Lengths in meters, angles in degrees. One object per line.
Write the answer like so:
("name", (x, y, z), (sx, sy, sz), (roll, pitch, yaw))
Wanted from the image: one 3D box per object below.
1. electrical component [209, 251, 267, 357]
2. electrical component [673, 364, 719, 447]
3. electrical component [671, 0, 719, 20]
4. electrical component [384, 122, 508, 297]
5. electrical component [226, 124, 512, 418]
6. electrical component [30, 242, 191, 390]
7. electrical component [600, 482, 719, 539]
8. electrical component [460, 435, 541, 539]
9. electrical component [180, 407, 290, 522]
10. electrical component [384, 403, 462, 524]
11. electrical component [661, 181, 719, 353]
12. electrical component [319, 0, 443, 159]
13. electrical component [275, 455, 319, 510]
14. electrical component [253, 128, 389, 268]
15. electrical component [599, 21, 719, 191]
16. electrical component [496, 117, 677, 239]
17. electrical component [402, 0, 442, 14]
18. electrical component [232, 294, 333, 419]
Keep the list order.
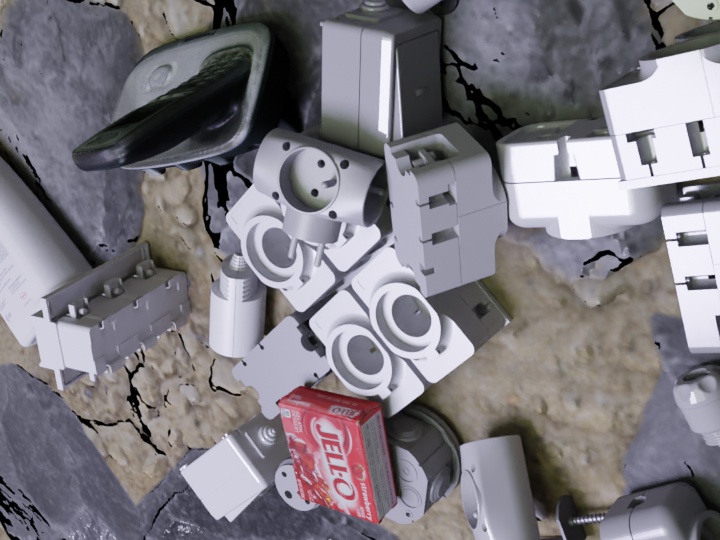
("electrical component", (-0.095, 0.023, 0.841), (0.043, 0.043, 0.081), (22, 122, 26))
("electrical component", (0.218, 0.090, 0.655), (0.035, 0.035, 0.061), (-23, 99, 40))
("electrical component", (0.187, -0.168, 0.545), (0.080, 0.051, 0.080), (15, 119, 29))
("electrical component", (0.053, -0.038, 0.657), (0.050, 0.056, 0.089), (-125, 21, -49))
("electrical component", (0.000, 0.000, 0.751), (0.186, 0.060, 0.105), (51, 130, 5))
("electrical component", (-0.196, 0.037, 0.868), (0.063, 0.121, 0.078), (9, 116, 28))
("electrical component", (0.208, 0.189, 0.695), (0.059, 0.054, 0.095), (-27, 94, 40))
("electrical component", (0.094, 0.162, 0.763), (0.079, 0.044, 0.077), (116, 147, -71))
("electrical component", (-0.091, 0.158, 0.889), (0.061, 0.062, 0.096), (53, 130, 3))
("electrical component", (0.032, 0.144, 0.801), (0.080, 0.051, 0.080), (15, 119, 29))
("electrical component", (0.213, -0.003, 0.605), (0.056, 0.050, 0.089), (-5, 108, 38))
("electrical component", (0.016, -0.125, 0.679), (0.061, 0.062, 0.096), (18, 121, 29))
("electrical component", (-0.035, 0.159, 0.853), (0.045, 0.055, 0.045), (15, 119, 29))
("electrical component", (-0.027, -0.041, 0.679), (0.077, 0.044, 0.079), (19, 107, 18))
("electrical component", (0.223, -0.095, 0.518), (0.186, 0.105, 0.060), (-7, 107, 37))
("electrical component", (0.134, -0.055, 0.634), (0.095, 0.054, 0.059), (0, 111, 35))
("electrical component", (0.051, -0.187, 0.642), (0.078, 0.040, 0.040), (-30, 92, 23))
("electrical component", (-0.045, 0.064, 0.815), (0.050, 0.056, 0.089), (51, 130, 5))
